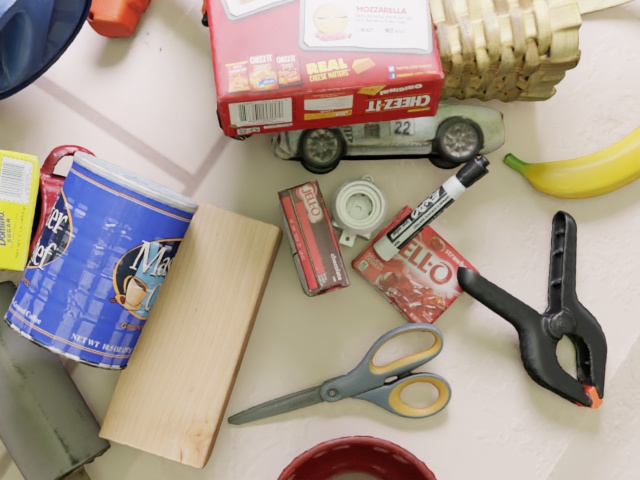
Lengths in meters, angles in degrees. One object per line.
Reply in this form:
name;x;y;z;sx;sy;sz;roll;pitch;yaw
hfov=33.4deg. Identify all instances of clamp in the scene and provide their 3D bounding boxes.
clamp;0.207;0.063;0.929;0.120;0.039;0.171;-36;100;-8

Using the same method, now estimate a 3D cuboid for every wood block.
wood block;-0.105;0.076;0.904;0.091;0.090;0.206;18;87;1

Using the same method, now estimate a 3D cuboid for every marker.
marker;0.095;-0.028;0.899;0.121;0.020;0.020;-42;88;16

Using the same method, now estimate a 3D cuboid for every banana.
banana;0.266;-0.084;0.944;0.198;0.037;0.069;-24;89;-2

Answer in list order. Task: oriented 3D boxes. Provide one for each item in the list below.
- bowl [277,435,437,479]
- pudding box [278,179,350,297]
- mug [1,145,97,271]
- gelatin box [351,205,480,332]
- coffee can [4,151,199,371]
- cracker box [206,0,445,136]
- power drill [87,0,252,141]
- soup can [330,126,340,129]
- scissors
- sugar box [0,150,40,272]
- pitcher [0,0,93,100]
bowl;0.030;0.245;0.911;0.162;0.055;0.162;0;86;-1
pudding box;-0.006;0.001;0.897;0.039;0.113;0.090;-16;87;-4
mug;-0.221;-0.025;0.896;0.093;0.081;0.117;33;103;40
gelatin box;0.083;0.025;0.938;0.089;0.030;0.073;44;87;2
coffee can;-0.168;0.016;0.825;0.103;0.103;0.140;24;92;1
cracker box;-0.005;-0.191;0.809;0.164;0.072;0.214;-7;69;-3
power drill;-0.103;-0.191;0.912;0.188;0.057;0.184;18;86;18
soup can;0.022;-0.150;0.868;0.068;0.068;0.102;41;76;2
scissors;0.028;0.143;0.935;0.202;0.016;0.096;-32;105;11
sugar box;-0.302;-0.027;0.880;0.177;0.048;0.093;4;85;40
pitcher;-0.317;-0.226;0.858;0.243;0.145;0.149;42;73;7
